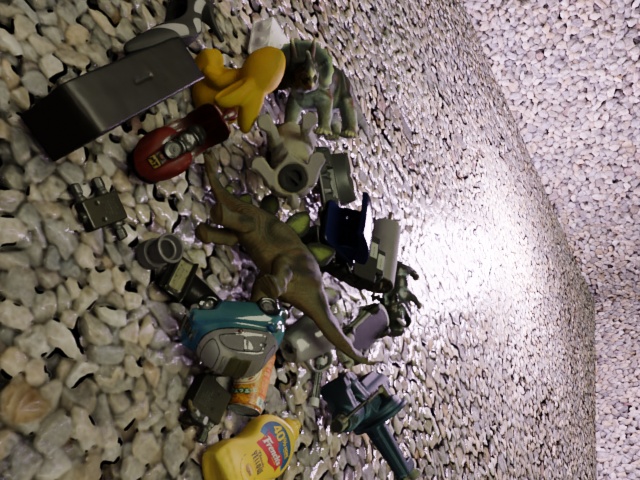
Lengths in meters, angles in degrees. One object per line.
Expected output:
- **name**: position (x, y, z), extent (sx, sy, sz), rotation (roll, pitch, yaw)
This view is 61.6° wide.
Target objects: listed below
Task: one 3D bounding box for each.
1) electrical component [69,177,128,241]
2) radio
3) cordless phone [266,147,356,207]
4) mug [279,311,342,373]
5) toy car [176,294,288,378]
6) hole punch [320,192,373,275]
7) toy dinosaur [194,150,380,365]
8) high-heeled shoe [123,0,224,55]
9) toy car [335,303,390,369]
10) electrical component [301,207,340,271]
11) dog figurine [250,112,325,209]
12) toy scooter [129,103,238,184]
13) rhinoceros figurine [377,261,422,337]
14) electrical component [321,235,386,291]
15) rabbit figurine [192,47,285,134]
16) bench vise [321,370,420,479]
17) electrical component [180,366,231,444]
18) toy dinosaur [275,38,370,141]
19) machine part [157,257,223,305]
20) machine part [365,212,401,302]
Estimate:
- **electrical component**: position (-0.300, -0.038, 0.733), extent (0.063, 0.021, 0.094), rotation (-35, 105, -53)
- **radio**: position (-0.277, -0.195, 0.733), extent (0.073, 0.131, 0.229), rotation (61, 37, -18)
- **cordless phone**: position (-0.024, -0.123, 1.105), extent (0.184, 0.089, 0.146), rotation (-2, 78, -42)
- **mug**: position (-0.020, 0.189, 0.977), extent (0.107, 0.081, 0.109), rotation (-21, 100, -44)
- **toy car**: position (-0.121, 0.146, 0.783), extent (0.161, 0.109, 0.103), rotation (12, 36, -30)
- **hole punch**: position (0.071, -0.020, 1.057), extent (0.115, 0.092, 0.142), rotation (45, 39, -42)
- **toy dinosaur**: position (-0.056, 0.048, 0.911), extent (0.198, 0.105, 0.471), rotation (-34, 94, -50)
- **high-heeled shoe**: position (-0.254, -0.379, 0.890), extent (0.145, 0.086, 0.249), rotation (58, 37, -5)
- **toy car**: position (0.088, 0.196, 1.130), extent (0.202, 0.056, 0.073), rotation (-32, 102, -51)
- **electrical component**: position (-0.002, -0.003, 1.061), extent (0.074, 0.048, 0.119), rotation (17, 60, -53)
- **dog figurine**: position (-0.052, -0.138, 0.972), extent (0.190, 0.121, 0.172), rotation (105, -7, -89)
- **toy scooter**: position (-0.198, -0.155, 0.820), extent (0.075, 0.135, 0.184), rotation (60, 39, -19)
- **rhinoceros figurine**: position (0.184, 0.137, 1.267), extent (0.112, 0.073, 0.190), rotation (36, 50, -42)
- **electrical component**: position (0.077, 0.039, 1.141), extent (0.134, 0.058, 0.115), rotation (27, 56, -18)
- **rabbit figurine**: position (-0.137, -0.267, 0.915), extent (0.121, 0.173, 0.162), rotation (46, 39, -38)
- **bench vise**: position (0.110, 0.356, 1.024), extent (0.240, 0.129, 0.223), rotation (58, 15, 9)
- **electrical component**: position (-0.165, 0.233, 0.786), extent (0.078, 0.045, 0.102), rotation (54, 40, -23)
- **toy dinosaur**: position (0.013, -0.312, 1.148), extent (0.405, 0.131, 0.192), rotation (-15, 110, -64)
- **machine part**: position (-0.187, 0.081, 0.826), extent (0.138, 0.039, 0.084), rotation (43, 37, -33)
- **machine part**: position (0.143, 0.036, 1.250), extent (0.079, 0.079, 0.243), rotation (42, 46, -36)
